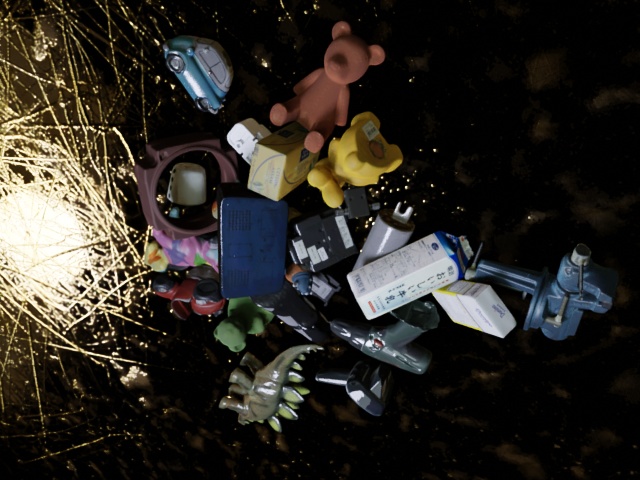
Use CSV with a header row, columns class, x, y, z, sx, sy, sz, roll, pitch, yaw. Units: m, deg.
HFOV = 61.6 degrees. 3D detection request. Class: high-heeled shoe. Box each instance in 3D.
class,x,y,z,sx,sy,sz,roll,pitch,yaw
high-heeled shoe,-0.079,0.142,1.221,0.249,0.145,0.086,39,83,10

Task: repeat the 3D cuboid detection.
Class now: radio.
class,x,y,z,sx,sy,sz,roll,pitch,yaw
radio,-0.134,0.002,1.058,0.131,0.073,0.229,-2,122,-13

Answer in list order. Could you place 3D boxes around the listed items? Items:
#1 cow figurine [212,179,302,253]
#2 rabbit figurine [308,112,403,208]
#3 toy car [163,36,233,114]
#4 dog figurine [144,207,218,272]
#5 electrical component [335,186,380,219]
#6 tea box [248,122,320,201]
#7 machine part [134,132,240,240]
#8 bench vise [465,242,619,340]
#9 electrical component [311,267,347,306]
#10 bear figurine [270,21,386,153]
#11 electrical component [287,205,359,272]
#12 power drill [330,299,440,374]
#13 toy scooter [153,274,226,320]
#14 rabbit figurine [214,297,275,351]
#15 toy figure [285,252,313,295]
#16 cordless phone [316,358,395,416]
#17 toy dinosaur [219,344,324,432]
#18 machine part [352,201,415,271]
class,x,y,z,sx,sy,sz,roll,pitch,yaw
cow figurine,-0.127,-0.048,1.118,0.195,0.086,0.127,10,111,-19
rabbit figurine,0.047,-0.131,1.007,0.121,0.162,0.173,48,144,-18
toy car,-0.224,-0.334,1.049,0.103,0.109,0.161,-29,110,15
dog figurine,-0.290,0.034,1.266,0.219,0.108,0.191,31,123,5
electrical component,0.072,-0.076,1.064,0.094,0.021,0.063,-10,87,-11
tea box,-0.062,-0.153,1.019,0.068,0.169,0.098,25,125,14
machine part,-0.268,-0.113,1.116,0.087,0.201,0.200,34,134,52
bench vise,0.375,0.079,0.939,0.241,0.129,0.223,18,152,24
electrical component,-0.007,0.080,1.187,0.119,0.048,0.075,40,124,0
bear figurine,0.017,-0.272,0.950,0.120,0.132,0.195,40,131,1
electrical component,-0.002,-0.003,1.097,0.134,0.058,0.114,-21,105,-9
power drill,0.143,0.187,1.131,0.232,0.086,0.207,28,134,6
toy scooter,-0.303,0.146,1.283,0.184,0.075,0.135,8,135,12
rabbit figurine,-0.190,0.186,1.253,0.121,0.170,0.159,41,124,2
toy figure,-0.059,0.060,1.156,0.155,0.064,0.057,43,127,43
cordless phone,0.067,0.320,1.208,0.184,0.146,0.088,-1,104,19
toy dinosaur,-0.128,0.371,1.365,0.199,0.105,0.471,28,133,1
machine part,0.122,0.025,1.078,0.079,0.079,0.243,29,125,10
